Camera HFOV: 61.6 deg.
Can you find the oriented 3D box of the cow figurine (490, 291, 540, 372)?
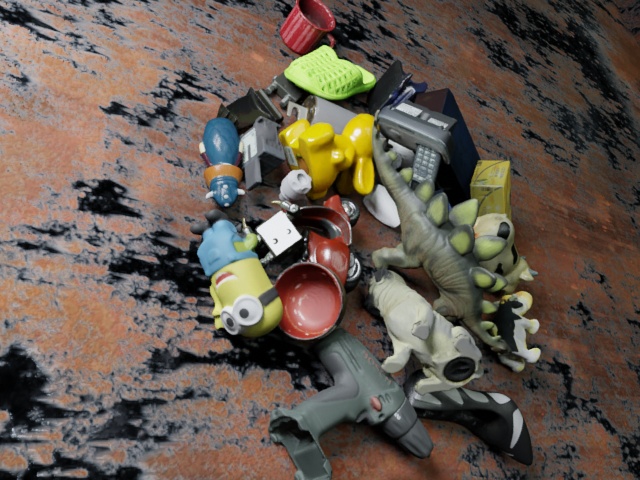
[{"bbox_3d":[0.370,0.162,1.049,0.098,0.068,0.167,27,49,-14],"label":"cow figurine"}]

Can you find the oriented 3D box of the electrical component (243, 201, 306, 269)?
[{"bbox_3d":[-0.068,-0.012,0.807,0.102,0.045,0.078,-30,65,-2],"label":"electrical component"}]

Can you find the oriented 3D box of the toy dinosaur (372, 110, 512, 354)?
[{"bbox_3d":[0.196,0.006,0.920,0.471,0.198,0.105,52,42,-1],"label":"toy dinosaur"}]

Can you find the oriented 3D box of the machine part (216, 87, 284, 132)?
[{"bbox_3d":[-0.121,-0.218,0.926,0.139,0.039,0.084,-34,95,-48],"label":"machine part"}]

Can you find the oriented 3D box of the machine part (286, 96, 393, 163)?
[{"bbox_3d":[0.044,-0.208,1.019,0.243,0.079,0.079,17,55,-28],"label":"machine part"}]

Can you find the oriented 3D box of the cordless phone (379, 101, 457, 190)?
[{"bbox_3d":[0.166,-0.148,0.990,0.147,0.184,0.089,29,43,24],"label":"cordless phone"}]

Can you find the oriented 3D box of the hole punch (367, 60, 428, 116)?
[{"bbox_3d":[0.165,-0.296,1.135,0.092,0.142,0.116,33,37,-22],"label":"hole punch"}]

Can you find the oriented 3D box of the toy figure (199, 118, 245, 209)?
[{"bbox_3d":[-0.148,-0.114,0.829,0.057,0.064,0.154,45,35,-64],"label":"toy figure"}]

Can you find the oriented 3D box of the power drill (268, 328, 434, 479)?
[{"bbox_3d":[0.044,0.247,0.737,0.207,0.086,0.232,-28,80,-40],"label":"power drill"}]

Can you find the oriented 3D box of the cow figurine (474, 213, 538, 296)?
[{"bbox_3d":[0.358,0.031,1.068,0.086,0.127,0.194,-105,175,-56],"label":"cow figurine"}]

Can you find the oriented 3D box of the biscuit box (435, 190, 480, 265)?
[{"bbox_3d":[0.245,0.005,1.038,0.063,0.059,0.203,-18,72,-11],"label":"biscuit box"}]

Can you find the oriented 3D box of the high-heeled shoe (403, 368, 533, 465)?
[{"bbox_3d":[0.240,0.297,0.857,0.249,0.086,0.145,49,49,5],"label":"high-heeled shoe"}]

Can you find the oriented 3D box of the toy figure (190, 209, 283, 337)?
[{"bbox_3d":[-0.112,0.047,0.742,0.089,0.082,0.180,-12,69,-38],"label":"toy figure"}]

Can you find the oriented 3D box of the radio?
[{"bbox_3d":[0.258,-0.180,1.099,0.229,0.073,0.131,50,50,-39],"label":"radio"}]

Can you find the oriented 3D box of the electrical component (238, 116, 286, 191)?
[{"bbox_3d":[-0.095,-0.130,0.862,0.047,0.075,0.119,18,49,-42],"label":"electrical component"}]

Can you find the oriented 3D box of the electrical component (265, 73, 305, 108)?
[{"bbox_3d":[-0.064,-0.288,1.025,0.063,0.021,0.094,42,47,-8],"label":"electrical component"}]

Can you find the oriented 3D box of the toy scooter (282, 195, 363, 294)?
[{"bbox_3d":[-0.002,-0.003,0.860,0.135,0.075,0.184,16,56,-22],"label":"toy scooter"}]

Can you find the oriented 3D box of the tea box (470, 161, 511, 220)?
[{"bbox_3d":[0.358,-0.070,1.118,0.098,0.068,0.169,-60,144,-41],"label":"tea box"}]

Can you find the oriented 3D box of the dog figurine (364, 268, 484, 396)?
[{"bbox_3d":[0.163,0.133,0.852,0.172,0.121,0.191,37,20,-21],"label":"dog figurine"}]

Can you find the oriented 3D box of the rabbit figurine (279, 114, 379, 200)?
[{"bbox_3d":[0.040,-0.151,0.929,0.173,0.122,0.162,-34,109,-24],"label":"rabbit figurine"}]
